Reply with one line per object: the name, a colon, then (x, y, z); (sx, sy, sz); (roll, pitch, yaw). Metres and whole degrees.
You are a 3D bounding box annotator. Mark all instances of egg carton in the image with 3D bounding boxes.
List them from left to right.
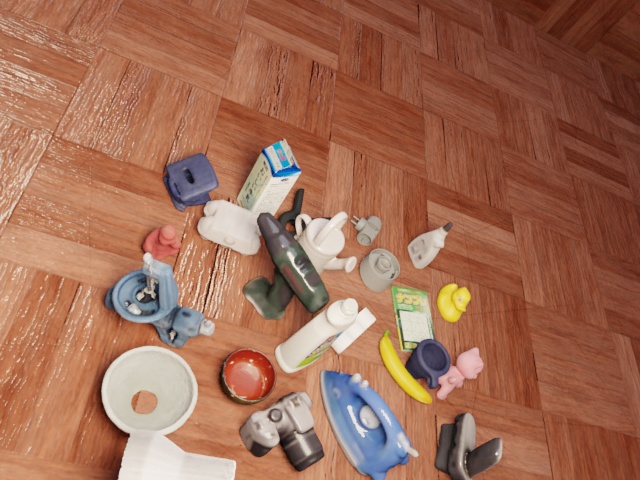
egg carton: (-0.204, -0.027, 1.322); (0.150, 0.069, 0.107); (22, 50, -15)

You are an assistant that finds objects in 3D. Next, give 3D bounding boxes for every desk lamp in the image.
desk lamp: (-0.230, 0.391, 0.921); (0.204, 0.213, 0.118); (17, 52, -19)

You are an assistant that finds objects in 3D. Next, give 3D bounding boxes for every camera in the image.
camera: (-0.057, 0.377, 1.106); (0.143, 0.100, 0.136); (-19, 69, -37)

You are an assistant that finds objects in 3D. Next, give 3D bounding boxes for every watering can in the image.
watering can: (0.014, 0.004, 1.342); (0.173, 0.193, 0.101); (32, 48, -7)

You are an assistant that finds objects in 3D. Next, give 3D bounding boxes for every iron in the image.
iron: (0.098, 0.359, 1.180); (0.119, 0.141, 0.258); (-23, 72, -38)

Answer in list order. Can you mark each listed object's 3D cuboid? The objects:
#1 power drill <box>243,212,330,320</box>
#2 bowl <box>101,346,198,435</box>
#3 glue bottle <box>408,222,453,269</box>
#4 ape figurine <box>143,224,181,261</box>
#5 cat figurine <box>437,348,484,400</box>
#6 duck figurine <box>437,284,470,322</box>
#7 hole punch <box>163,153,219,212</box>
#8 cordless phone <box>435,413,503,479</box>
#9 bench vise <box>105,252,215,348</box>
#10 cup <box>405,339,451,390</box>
power drill: (-0.086, 0.076, 1.225); (0.229, 0.208, 0.076); (48, 49, 8)
bowl: (-0.314, 0.283, 1.041); (0.168, 0.074, 0.167); (15, 52, -20)
glue bottle: (0.298, 0.004, 1.520); (0.037, 0.173, 0.078); (1, 58, -29)
ape figurine: (-0.331, 0.000, 1.216); (0.078, 0.092, 0.076); (15, 52, -20)
cat figurine: (0.337, 0.313, 1.365); (0.128, 0.117, 0.067); (-24, 72, -39)
duck figurine: (0.361, 0.155, 1.510); (0.078, 0.086, 0.104); (19, 51, -17)
hole punch: (-0.300, -0.136, 1.328); (0.101, 0.091, 0.108); (-15, 67, -36)
cordless phone: (0.340, 0.439, 1.234); (0.094, 0.184, 0.147); (26, 49, -11)
bench vise: (-0.288, 0.104, 1.082); (0.208, 0.219, 0.121); (15, 53, -21)
cup: (0.244, 0.301, 1.335); (0.092, 0.094, 0.117); (16, 52, -19)
